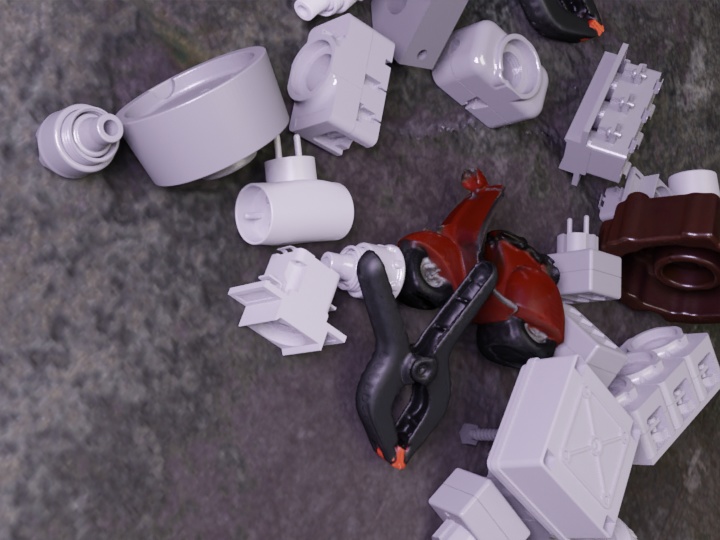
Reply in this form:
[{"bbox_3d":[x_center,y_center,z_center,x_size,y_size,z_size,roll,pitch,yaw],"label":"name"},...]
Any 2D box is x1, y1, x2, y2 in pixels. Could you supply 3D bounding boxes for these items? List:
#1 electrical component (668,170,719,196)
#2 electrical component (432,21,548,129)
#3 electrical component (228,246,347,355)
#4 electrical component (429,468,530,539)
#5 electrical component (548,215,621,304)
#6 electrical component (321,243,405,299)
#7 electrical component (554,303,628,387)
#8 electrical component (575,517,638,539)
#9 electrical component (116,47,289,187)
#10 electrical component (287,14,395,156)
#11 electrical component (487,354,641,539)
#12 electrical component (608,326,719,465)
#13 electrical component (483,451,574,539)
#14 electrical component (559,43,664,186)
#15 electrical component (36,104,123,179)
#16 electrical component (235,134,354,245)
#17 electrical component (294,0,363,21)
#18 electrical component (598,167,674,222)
[{"bbox_3d":[0.355,-0.077,1.142,0.055,0.055,0.047,8,75,-41],"label":"electrical component"},{"bbox_3d":[0.117,-0.170,0.934,0.095,0.059,0.053,32,64,-35],"label":"electrical component"},{"bbox_3d":[-0.048,0.022,0.770,0.081,0.042,0.063,37,57,-33],"label":"electrical component"},{"bbox_3d":[0.083,0.211,0.858,0.077,0.047,0.065,-45,113,-20],"label":"electrical component"},{"bbox_3d":[0.198,-0.012,0.981,0.047,0.066,0.076,13,75,-41],"label":"electrical component"},{"bbox_3d":[0.000,0.000,0.815,0.062,0.048,0.048,11,76,-32],"label":"electrical component"},{"bbox_3d":[0.178,0.079,0.951,0.047,0.083,0.075,21,109,-39],"label":"electrical component"},{"bbox_3d":[0.212,0.256,0.947,0.051,0.080,0.080,39,60,-38],"label":"electrical component"},{"bbox_3d":[-0.098,-0.094,0.699,0.108,0.108,0.060,-43,119,-37],"label":"electrical component"},{"bbox_3d":[-0.016,-0.141,0.815,0.056,0.050,0.089,25,68,-38],"label":"electrical component"},{"bbox_3d":[0.165,0.141,0.857,0.108,0.056,0.108,47,51,-27],"label":"electrical component"},{"bbox_3d":[0.261,0.114,1.004,0.150,0.089,0.061,-33,106,-40],"label":"electrical component"},{"bbox_3d":[0.146,0.197,0.910,0.089,0.056,0.050,54,53,-23],"label":"electrical component"},{"bbox_3d":[0.244,-0.145,1.035,0.078,0.063,0.121,87,27,-56],"label":"electrical component"},{"bbox_3d":[-0.168,-0.081,0.660,0.043,0.062,0.043,7,79,-41],"label":"electrical component"},{"bbox_3d":[-0.049,-0.059,0.777,0.077,0.044,0.079,-5,87,-43],"label":"electrical component"},{"bbox_3d":[-0.025,-0.215,0.823,0.062,0.048,0.048,-48,116,-28],"label":"electrical component"},{"bbox_3d":[0.275,-0.060,1.059,0.081,0.064,0.042,38,60,-33],"label":"electrical component"}]
